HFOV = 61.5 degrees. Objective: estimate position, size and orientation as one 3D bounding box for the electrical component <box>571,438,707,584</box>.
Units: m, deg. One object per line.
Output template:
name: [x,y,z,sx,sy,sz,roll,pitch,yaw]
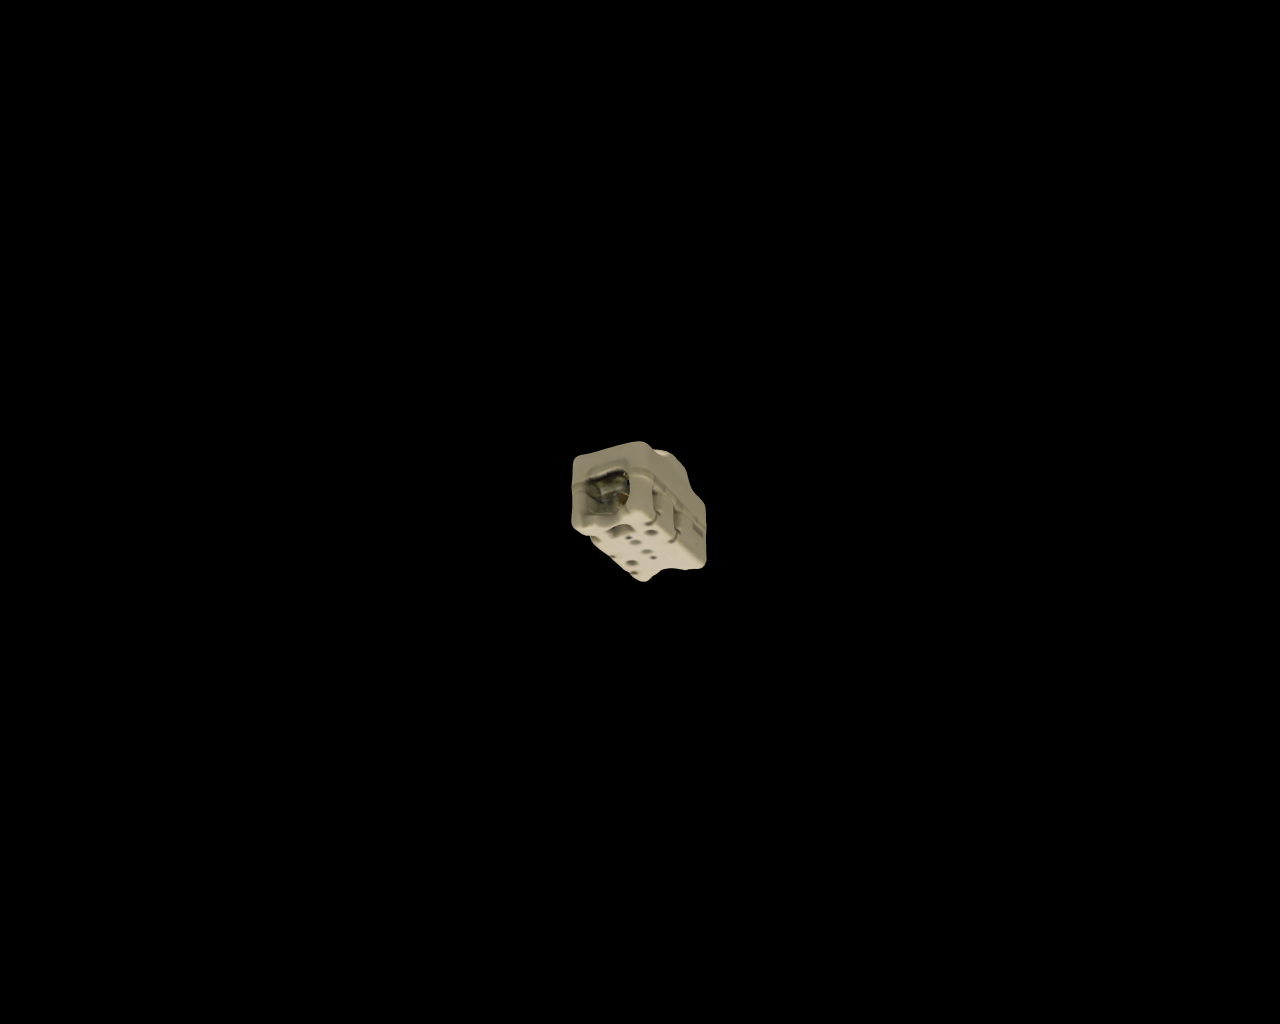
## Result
electrical component: [0.001,-0.003,0.650,0.050,0.056,0.089,-14,-32,24]
